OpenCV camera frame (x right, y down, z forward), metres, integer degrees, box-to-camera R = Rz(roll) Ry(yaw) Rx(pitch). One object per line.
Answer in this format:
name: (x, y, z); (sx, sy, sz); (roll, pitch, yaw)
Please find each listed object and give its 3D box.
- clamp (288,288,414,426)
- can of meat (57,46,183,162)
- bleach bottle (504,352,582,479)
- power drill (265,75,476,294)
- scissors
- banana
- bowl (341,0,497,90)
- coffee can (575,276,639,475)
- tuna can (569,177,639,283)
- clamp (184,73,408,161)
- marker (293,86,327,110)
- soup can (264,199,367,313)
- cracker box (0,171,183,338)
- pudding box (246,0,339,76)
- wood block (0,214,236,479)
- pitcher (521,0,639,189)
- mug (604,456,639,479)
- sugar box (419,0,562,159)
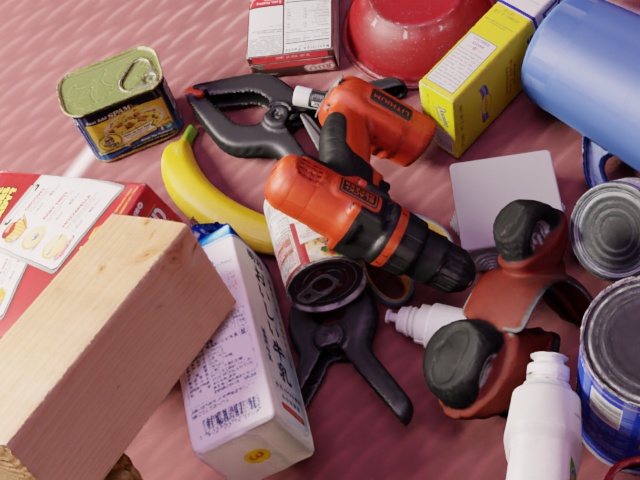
clamp: (0.003, 0.095, 0.896); (0.120, 0.039, 0.171); (-16, 51, 3)
can of meat: (-0.191, -0.130, 1.037); (0.102, 0.084, 0.057); (-22, 58, -1)
bleach bottle: (0.153, 0.205, 0.749); (0.068, 0.102, 0.251); (3, 68, 15)
power drill: (0.053, -0.050, 0.896); (0.184, 0.057, 0.187); (29, 35, -11)
scissors: (0.055, -0.037, 0.954); (0.096, 0.016, 0.202); (-15, 71, -7)
banana: (-0.092, -0.039, 0.993); (0.069, 0.037, 0.198); (-39, 61, -11)
bowl: (0.097, -0.228, 1.054); (0.162, 0.055, 0.162); (-5, 60, 9)
coffee can: (0.240, 0.102, 0.785); (0.103, 0.140, 0.103); (-5, 59, 8)
tuna can: (0.250, -0.008, 0.878); (0.033, 0.086, 0.086); (-10, 46, -46)
clamp: (-0.036, -0.102, 1.018); (0.210, 0.036, 0.164); (12, 63, 13)
marker: (0.035, -0.122, 0.992); (0.121, 0.020, 0.020); (13, 64, 9)
soup can: (-0.006, 0.001, 0.900); (0.068, 0.068, 0.102); (-18, 50, 0)
cracker box: (-0.240, 0.027, 0.926); (0.214, 0.072, 0.164); (6, 58, 41)
pudding box: (-0.027, -0.221, 1.084); (0.090, 0.039, 0.113); (-4, 62, 8)
wood block: (-0.166, 0.085, 0.781); (0.090, 0.090, 0.205); (8, 50, 38)
pitcher: (0.290, -0.106, 0.913); (0.149, 0.145, 0.243); (-37, 56, -25)
mug: (0.229, 0.211, 0.750); (0.081, 0.093, 0.117); (-4, 84, 14)
sugar box: (0.165, -0.166, 0.983); (0.048, 0.093, 0.176); (39, 74, 26)
